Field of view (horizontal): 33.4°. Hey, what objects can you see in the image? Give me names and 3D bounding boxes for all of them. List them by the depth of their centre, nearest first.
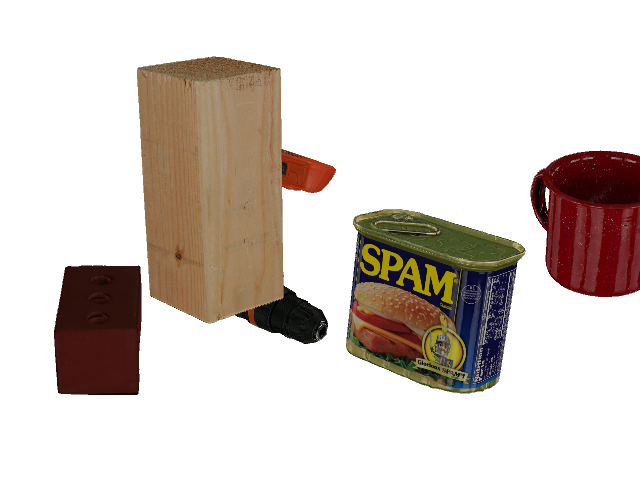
[{"bbox_3d":[0.064,0.035,0.635,0.102,0.084,0.057,19,22,38],"label":"can of meat"},{"bbox_3d":[-0.145,0.058,0.703,0.053,0.051,0.078,0,30,-9],"label":"foam brick"},{"bbox_3d":[0.204,-0.016,0.806,0.093,0.081,0.117,-24,35,-31],"label":"mug"},{"bbox_3d":[-0.094,-0.047,0.922,0.090,0.206,0.091,-17,26,-41],"label":"wood block"},{"bbox_3d":[-0.048,0.000,1.131,0.185,0.188,0.057,23,9,33],"label":"power drill"}]
